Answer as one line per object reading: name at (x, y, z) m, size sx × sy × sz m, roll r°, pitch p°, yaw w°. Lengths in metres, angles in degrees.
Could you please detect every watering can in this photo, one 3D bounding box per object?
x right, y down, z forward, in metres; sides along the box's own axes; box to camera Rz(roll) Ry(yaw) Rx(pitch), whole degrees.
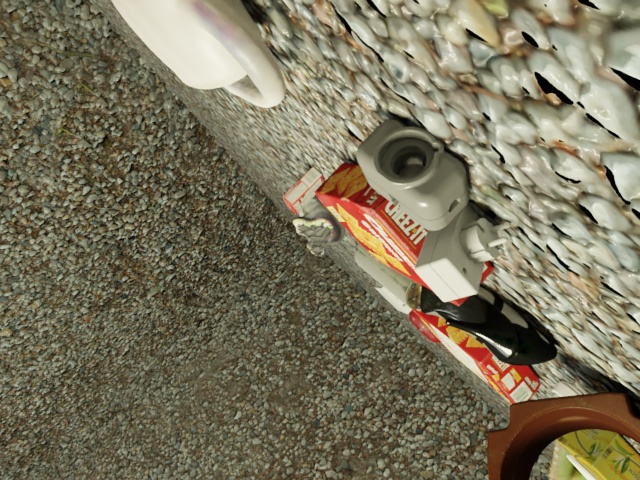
watering can at (-0.155, -0.247, 0.558) m, size 0.353 × 0.104 × 0.220 m, roll 41°, pitch 174°, yaw 48°

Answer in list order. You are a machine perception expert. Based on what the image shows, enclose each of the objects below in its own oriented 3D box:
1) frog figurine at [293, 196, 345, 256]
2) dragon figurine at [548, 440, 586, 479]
frog figurine at (0.004, -0.062, 1.236) m, size 0.136 × 0.121 × 0.163 m, roll 37°, pitch -146°, yaw -20°
dragon figurine at (0.516, 0.544, 1.144) m, size 0.404 × 0.243 × 0.124 m, roll 45°, pitch -179°, yaw -36°
